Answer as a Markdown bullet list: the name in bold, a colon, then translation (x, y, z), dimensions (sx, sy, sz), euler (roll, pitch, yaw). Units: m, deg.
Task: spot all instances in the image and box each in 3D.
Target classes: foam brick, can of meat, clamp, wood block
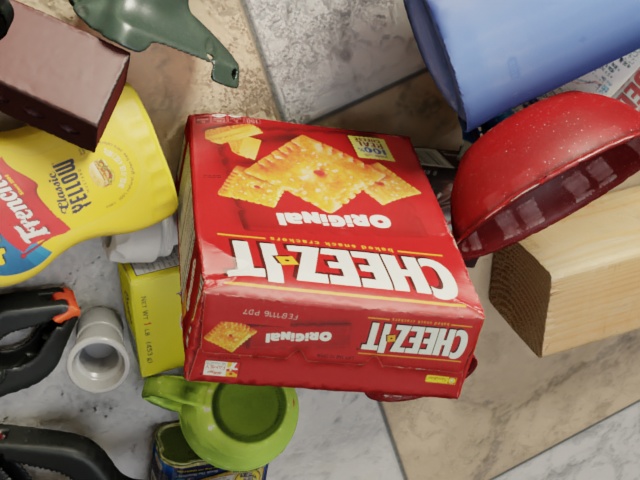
- **foam brick**: translation (-0.157, -0.096, 0.626), dimensions (0.078, 0.053, 0.051), euler (24, 74, -8)
- **can of meat**: translation (-0.093, 0.197, 0.895), dimensions (0.102, 0.057, 0.084), euler (-4, 123, -24)
- **clamp**: translation (-0.250, 0.086, 0.749), dimensions (0.171, 0.039, 0.120), euler (-43, 136, 2)
- **wood block**: translation (0.260, 0.018, 0.923), dimensions (0.205, 0.090, 0.091), euler (-13, 127, -18)
- **clamp**: translation (-0.182, 0.215, 0.840), dimensions (0.209, 0.036, 0.165), euler (31, 113, -18)

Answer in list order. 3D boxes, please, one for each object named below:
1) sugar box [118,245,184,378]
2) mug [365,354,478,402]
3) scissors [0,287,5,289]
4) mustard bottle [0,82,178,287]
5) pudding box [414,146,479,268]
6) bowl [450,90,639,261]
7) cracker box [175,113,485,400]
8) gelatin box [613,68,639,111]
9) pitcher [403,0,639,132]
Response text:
- **sugar box**: translation (-0.059, 0.036, 0.804), dimensions (0.176, 0.048, 0.093), euler (-13, 128, -17)
- **mug**: translation (0.061, 0.080, 0.862), dimensions (0.117, 0.081, 0.093), euler (-29, 149, 25)
- **scissors**: translation (-0.242, -0.031, 0.684), dimensions (0.096, 0.016, 0.202), euler (-7, 125, -25)
- **mustard bottle**: translation (-0.192, -0.024, 0.668), dimensions (0.191, 0.058, 0.096), euler (-25, 112, -17)
- **pudding box**: translation (0.088, -0.025, 0.838), dimensions (0.113, 0.039, 0.090), euler (5, 121, -29)
- **bowl**: translation (0.144, -0.049, 0.693), dimensions (0.162, 0.055, 0.162), euler (-25, 166, -7)
- **cracker box**: translation (-0.004, 0.001, 0.674), dimensions (0.164, 0.214, 0.072), euler (5, 122, -13)
- **gelatin box**: translation (0.223, -0.109, 0.831), dimensions (0.089, 0.030, 0.073), euler (-42, 100, 6)
- **pitcher**: translation (0.169, -0.176, 0.646), dimensions (0.243, 0.149, 0.145), euler (-23, 100, 4)
